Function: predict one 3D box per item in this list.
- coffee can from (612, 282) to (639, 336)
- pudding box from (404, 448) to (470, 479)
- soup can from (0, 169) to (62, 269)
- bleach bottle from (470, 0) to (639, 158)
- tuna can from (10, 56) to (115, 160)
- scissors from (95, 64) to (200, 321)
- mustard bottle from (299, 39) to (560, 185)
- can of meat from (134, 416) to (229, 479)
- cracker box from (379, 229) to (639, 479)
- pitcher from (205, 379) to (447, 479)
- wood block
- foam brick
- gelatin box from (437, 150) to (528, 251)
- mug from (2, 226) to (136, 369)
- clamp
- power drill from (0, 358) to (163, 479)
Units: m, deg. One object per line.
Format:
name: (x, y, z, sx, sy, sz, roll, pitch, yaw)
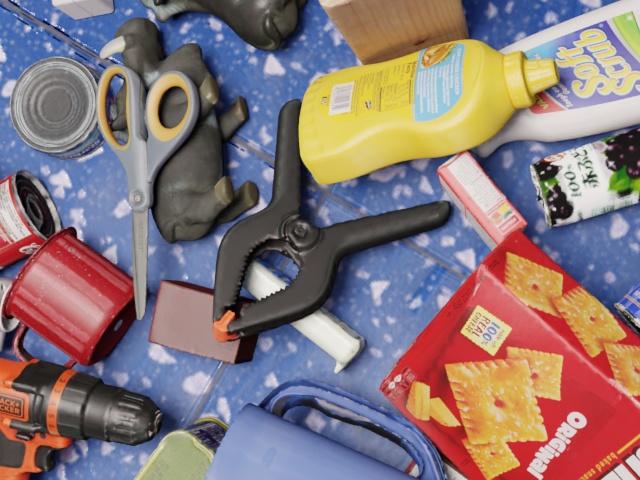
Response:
coffee can: (0.299, 0.037, 0.769, 0.140, 0.102, 0.103, -43, 80, 5)
pudding box: (0.102, 0.226, 0.828, 0.113, 0.039, 0.090, 36, 94, 13)
soup can: (-0.281, -0.008, 0.903, 0.102, 0.068, 0.068, -26, 82, 9)
bleach bottle: (0.201, -0.118, 0.821, 0.251, 0.068, 0.102, -20, 81, 11)
tuna can: (-0.221, -0.113, 0.916, 0.086, 0.033, 0.086, -1, 86, 11)
scissors: (-0.125, -0.045, 0.836, 0.096, 0.016, 0.202, -16, 86, 19)
mustard bottle: (0.081, -0.102, 0.791, 0.192, 0.058, 0.096, -12, 45, 24)
can of meat: (-0.110, 0.195, 0.848, 0.057, 0.084, 0.102, 36, 93, 11)
cracker box: (0.165, 0.124, 0.764, 0.214, 0.072, 0.164, 44, 134, 11)
pitcher: (0.035, 0.209, 0.764, 0.243, 0.145, 0.149, 19, 101, 8)
wood block: (0.050, -0.196, 0.781, 0.091, 0.206, 0.090, -17, 83, 9)
foam brick: (-0.092, 0.067, 0.870, 0.078, 0.051, 0.053, 14, 90, 11)
gelatin box: (0.124, -0.028, 0.815, 0.030, 0.089, 0.073, -38, 80, 4)
mug: (-0.205, 0.059, 0.874, 0.081, 0.093, 0.117, 35, 93, 6)
clamp: (-0.005, 0.001, 0.833, 0.164, 0.036, 0.209, 29, 66, 9)
power drill: (-0.220, 0.189, 0.857, 0.184, 0.057, 0.188, 12, 106, 13)
